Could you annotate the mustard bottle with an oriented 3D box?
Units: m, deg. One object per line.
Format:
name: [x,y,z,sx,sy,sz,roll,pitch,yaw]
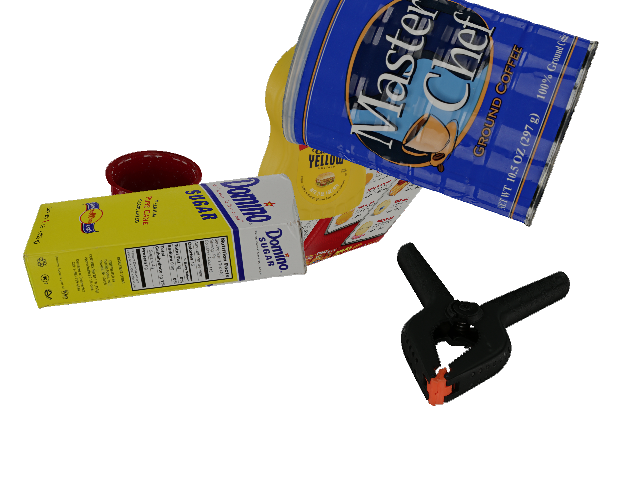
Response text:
mustard bottle: [0.000,-0.111,0.908,0.096,0.192,0.058,-8,36,-21]

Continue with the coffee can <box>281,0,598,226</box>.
coffee can: [0.063,-0.079,0.570,0.140,0.103,0.102,20,4,10]

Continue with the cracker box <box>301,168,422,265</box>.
cracker box: [0.048,-0.071,1.193,0.163,0.072,0.214,-17,-28,-45]

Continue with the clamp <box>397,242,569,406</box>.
clamp: [0.118,0.069,0.952,0.165,0.036,0.209,14,35,21]

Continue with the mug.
mug: [-0.167,-0.026,1.045,0.093,0.081,0.117,10,32,6]

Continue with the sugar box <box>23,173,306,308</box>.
sugar box: [-0.102,-0.003,0.714,0.176,0.048,0.093,-10,25,-3]
